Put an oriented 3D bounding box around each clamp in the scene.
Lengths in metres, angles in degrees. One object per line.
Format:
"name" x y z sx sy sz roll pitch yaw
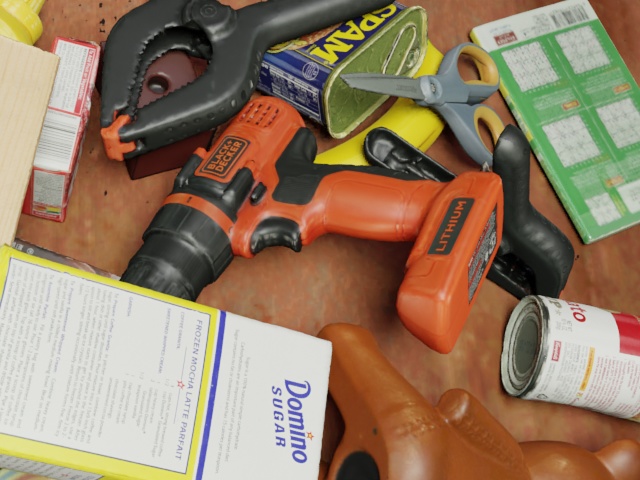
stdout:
"clamp" -0.072 -0.136 0.650 0.165 0.036 0.209 36 67 15
"clamp" 0.101 -0.015 0.675 0.039 0.120 0.171 -51 133 -20

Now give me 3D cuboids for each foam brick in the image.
"foam brick" -0.105 -0.087 0.673 0.053 0.051 0.078 -18 74 -21

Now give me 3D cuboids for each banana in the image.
"banana" 0.036 -0.069 0.716 0.070 0.037 0.197 28 59 26

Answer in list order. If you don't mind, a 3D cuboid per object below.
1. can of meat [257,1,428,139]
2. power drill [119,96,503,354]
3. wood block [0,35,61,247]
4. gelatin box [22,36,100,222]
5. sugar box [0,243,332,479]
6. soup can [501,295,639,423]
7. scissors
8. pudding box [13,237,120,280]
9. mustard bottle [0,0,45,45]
"can of meat" 0.008 -0.126 0.703 0.084 0.057 0.102 32 60 28
"power drill" -0.004 0.001 0.598 0.188 0.057 0.184 16 54 21
"wood block" -0.207 -0.001 0.536 0.090 0.090 0.206 17 69 -24
"gelatin box" -0.155 -0.066 0.640 0.030 0.073 0.089 12 65 -11
"sugar box" -0.082 0.073 0.506 0.176 0.048 0.093 21 62 -27
"soup can" 0.174 0.077 0.676 0.102 0.069 0.068 12 66 -10
"scissors" 0.078 -0.079 0.685 0.201 0.016 0.096 -32 102 -55
"pudding box" -0.157 0.056 0.610 0.113 0.039 0.090 21 67 -5
"mustard bottle" -0.224 -0.084 0.636 0.096 0.058 0.191 31 65 -4
